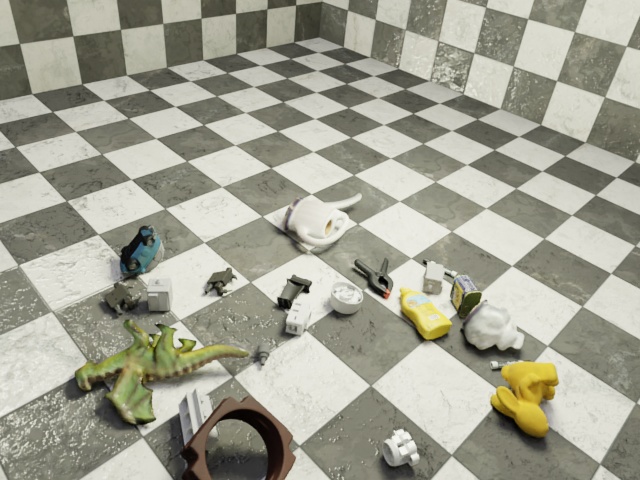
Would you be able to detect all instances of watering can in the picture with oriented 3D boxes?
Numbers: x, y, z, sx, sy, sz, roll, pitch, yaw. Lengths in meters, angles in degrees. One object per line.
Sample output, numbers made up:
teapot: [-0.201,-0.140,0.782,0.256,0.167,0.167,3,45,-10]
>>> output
watering can: [0.006,-0.093,1.846,0.225,0.101,0.355,18,40,16]

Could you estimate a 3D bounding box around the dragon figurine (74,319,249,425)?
dragon figurine: [-0.401,0.332,1.258,0.410,0.119,0.248,9,53,7]

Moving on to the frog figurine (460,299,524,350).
frog figurine: [0.491,0.257,1.452,0.161,0.120,0.138,40,80,25]
